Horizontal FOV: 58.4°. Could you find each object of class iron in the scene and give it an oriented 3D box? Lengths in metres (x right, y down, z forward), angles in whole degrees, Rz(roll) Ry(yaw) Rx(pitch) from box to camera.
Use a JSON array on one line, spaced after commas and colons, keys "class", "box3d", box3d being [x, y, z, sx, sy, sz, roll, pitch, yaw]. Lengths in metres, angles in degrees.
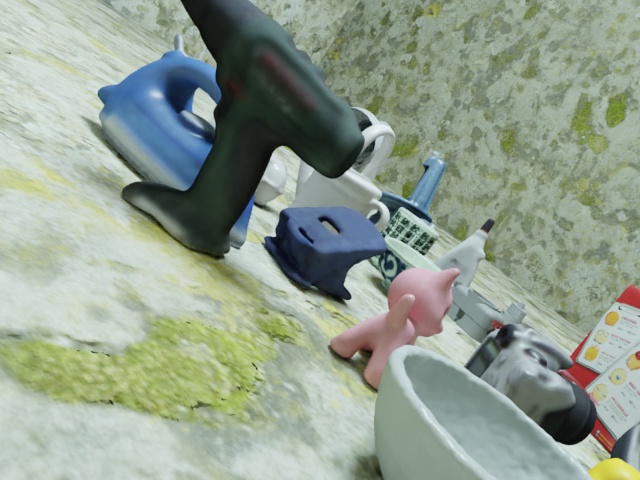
[{"class": "iron", "box3d": [-0.130, -0.121, 0.636, 0.257, 0.141, 0.119, 41, 13, 27]}]

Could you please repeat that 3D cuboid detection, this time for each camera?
[{"class": "camera", "box3d": [0.244, 0.167, 0.628, 0.137, 0.100, 0.143, 34, 11, -5]}]

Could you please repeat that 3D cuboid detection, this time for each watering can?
[{"class": "watering can", "box3d": [0.030, -0.081, 0.792, 0.173, 0.194, 0.101, 36, 11, 5]}]

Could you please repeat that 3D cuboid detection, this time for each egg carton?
[{"class": "egg carton", "box3d": [-0.116, -0.114, 0.830, 0.150, 0.069, 0.108, 43, 14, 34]}]

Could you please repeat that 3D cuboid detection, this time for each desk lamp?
[{"class": "desk lamp", "box3d": [0.067, -0.173, 1.227, 0.117, 0.213, 0.204, 38, 12, 17]}]

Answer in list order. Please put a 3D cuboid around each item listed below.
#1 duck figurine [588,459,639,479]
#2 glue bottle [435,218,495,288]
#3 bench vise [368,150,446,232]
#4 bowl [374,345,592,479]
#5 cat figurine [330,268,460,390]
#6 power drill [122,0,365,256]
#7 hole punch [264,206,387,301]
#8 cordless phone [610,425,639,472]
[{"class": "duck figurine", "box3d": [0.200, 0.197, 0.419, 0.077, 0.086, 0.104, 33, 11, -7]}, {"class": "glue bottle", "box3d": [0.273, 0.033, 1.077, 0.078, 0.173, 0.037, 37, 11, 11]}, {"class": "bench vise", "box3d": [0.195, -0.061, 1.117, 0.122, 0.219, 0.206, 26, 15, -39]}, {"class": "bowl", "box3d": [0.092, 0.145, 0.350, 0.167, 0.074, 0.167, 33, 11, -7]}, {"class": "cat figurine", "box3d": [0.081, 0.067, 0.530, 0.067, 0.117, 0.128, 39, 12, 18]}, {"class": "power drill", "box3d": [-0.085, -0.104, 0.523, 0.229, 0.208, 0.076, 36, 11, 7]}, {"class": "hole punch", "box3d": [0.006, 0.002, 0.647, 0.101, 0.091, 0.108, 25, 15, -40]}, {"class": "cordless phone", "box3d": [0.408, 0.235, 0.605, 0.147, 0.185, 0.094, 34, 11, -3]}]
